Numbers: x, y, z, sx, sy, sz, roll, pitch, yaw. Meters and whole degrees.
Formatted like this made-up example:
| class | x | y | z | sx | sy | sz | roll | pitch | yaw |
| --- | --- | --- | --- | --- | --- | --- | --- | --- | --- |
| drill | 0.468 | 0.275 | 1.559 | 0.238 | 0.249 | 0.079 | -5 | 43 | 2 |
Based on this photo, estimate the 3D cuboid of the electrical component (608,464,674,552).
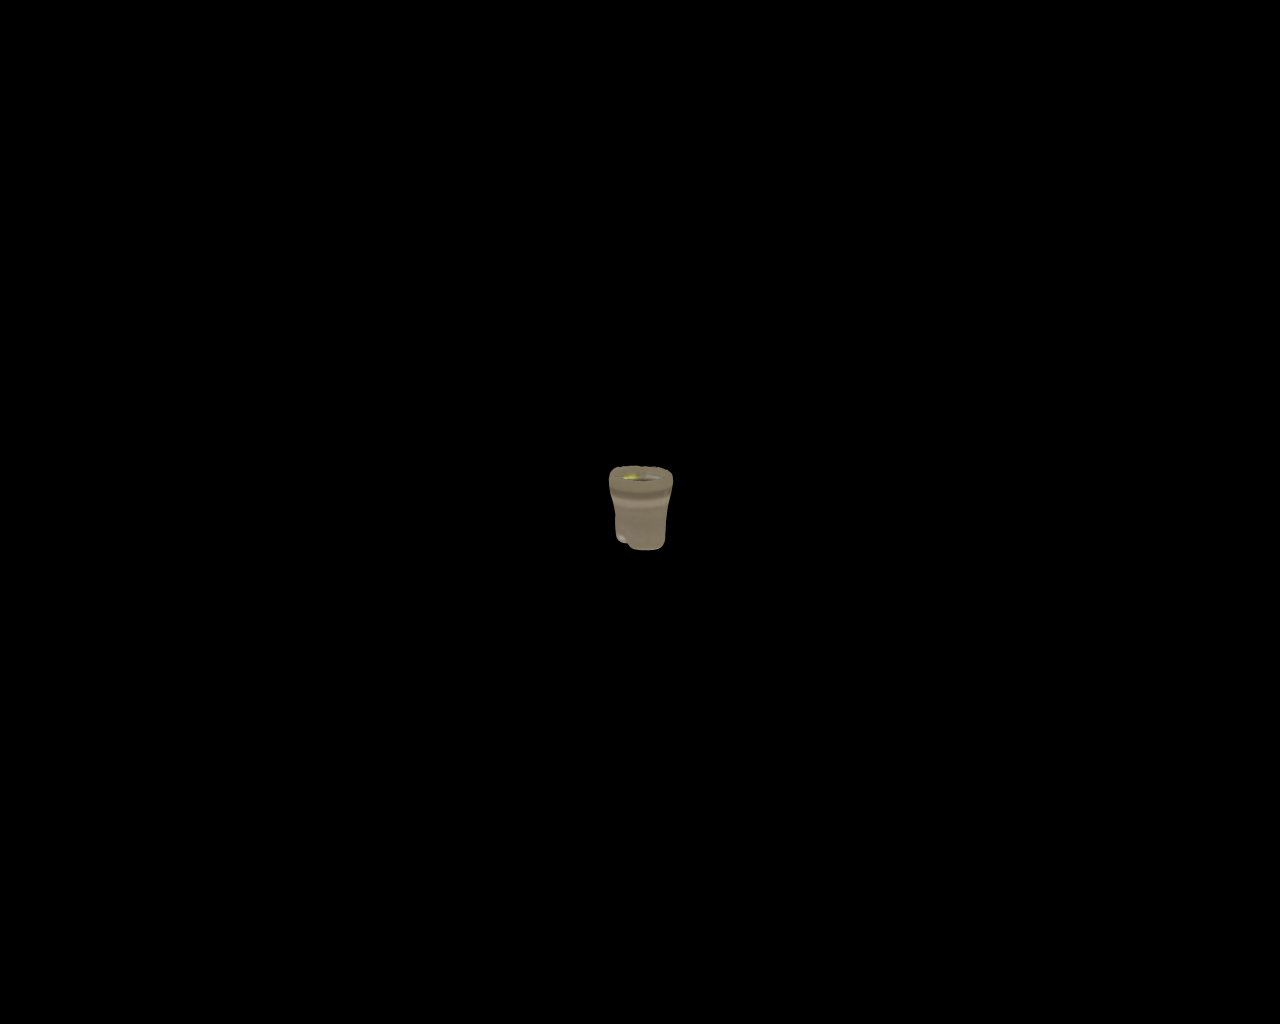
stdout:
| class | x | y | z | sx | sy | sz | roll | pitch | yaw |
| --- | --- | --- | --- | --- | --- | --- | --- | --- | --- |
| electrical component | 0.001 | -0.003 | 0.650 | 0.040 | 0.046 | 0.040 | 0 | 16 | 0 |
